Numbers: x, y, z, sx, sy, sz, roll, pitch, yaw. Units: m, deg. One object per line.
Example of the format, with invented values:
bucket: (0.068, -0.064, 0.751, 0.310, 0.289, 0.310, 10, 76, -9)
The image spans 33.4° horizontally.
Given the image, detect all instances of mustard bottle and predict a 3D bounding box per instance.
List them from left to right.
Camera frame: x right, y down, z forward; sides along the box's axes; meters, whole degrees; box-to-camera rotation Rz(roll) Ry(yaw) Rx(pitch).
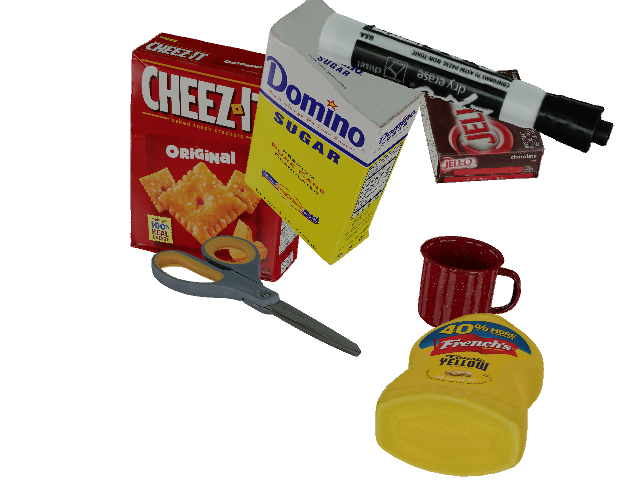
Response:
mustard bottle: (0.108, 0.097, 0.757, 0.096, 0.058, 0.191, 4, 18, 18)

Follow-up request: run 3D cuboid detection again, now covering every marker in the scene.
marker: (0.057, -0.063, 0.425, 0.121, 0.020, 0.020, 22, 5, 13)

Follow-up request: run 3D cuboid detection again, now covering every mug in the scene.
mug: (0.165, 0.052, 1.196, 0.117, 0.081, 0.093, 7, 24, 4)

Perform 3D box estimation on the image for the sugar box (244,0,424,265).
sugar box: (0.002, -0.063, 0.681, 0.048, 0.093, 0.176, -40, -16, -23)

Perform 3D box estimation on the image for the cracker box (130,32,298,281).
cracker box: (-0.101, -0.078, 1.044, 0.164, 0.214, 0.072, 14, 31, 15)

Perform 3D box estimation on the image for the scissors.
scissors: (-0.039, 0.037, 0.833, 0.202, 0.016, 0.096, 16, 32, 24)

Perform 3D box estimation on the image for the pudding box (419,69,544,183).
pudding box: (0.136, -0.100, 0.928, 0.090, 0.039, 0.113, -3, 44, -4)
